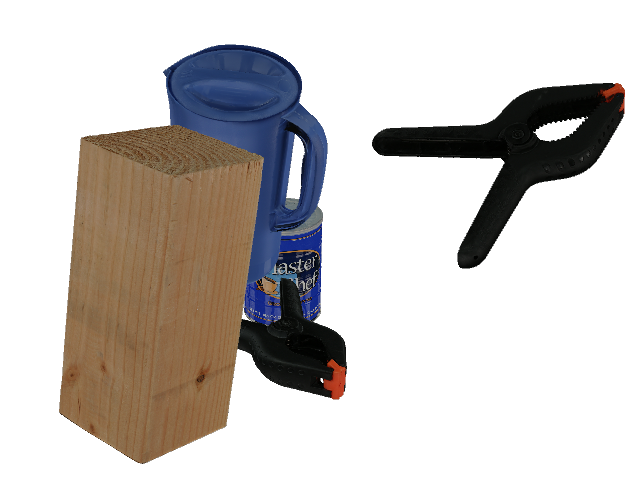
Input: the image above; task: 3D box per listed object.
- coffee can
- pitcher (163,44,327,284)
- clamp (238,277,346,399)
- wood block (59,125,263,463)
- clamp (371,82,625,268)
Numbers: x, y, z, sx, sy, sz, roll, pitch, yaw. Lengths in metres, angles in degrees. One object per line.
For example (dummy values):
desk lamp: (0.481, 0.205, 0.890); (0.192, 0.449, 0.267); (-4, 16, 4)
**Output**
coffee can: (-0.049, 0.029, 1.380); (0.103, 0.140, 0.103); (1, 26, -1)
pitcher: (-0.082, -0.066, 1.109); (0.145, 0.243, 0.149); (-7, 44, -13)
clamp: (-0.027, 0.082, 0.930); (0.120, 0.039, 0.172); (-29, 42, -36)
wood block: (-0.112, 0.034, 0.737); (0.090, 0.206, 0.090); (23, 24, 33)
clamp: (0.165, -0.067, 0.886); (0.210, 0.164, 0.036); (-21, -39, -2)
